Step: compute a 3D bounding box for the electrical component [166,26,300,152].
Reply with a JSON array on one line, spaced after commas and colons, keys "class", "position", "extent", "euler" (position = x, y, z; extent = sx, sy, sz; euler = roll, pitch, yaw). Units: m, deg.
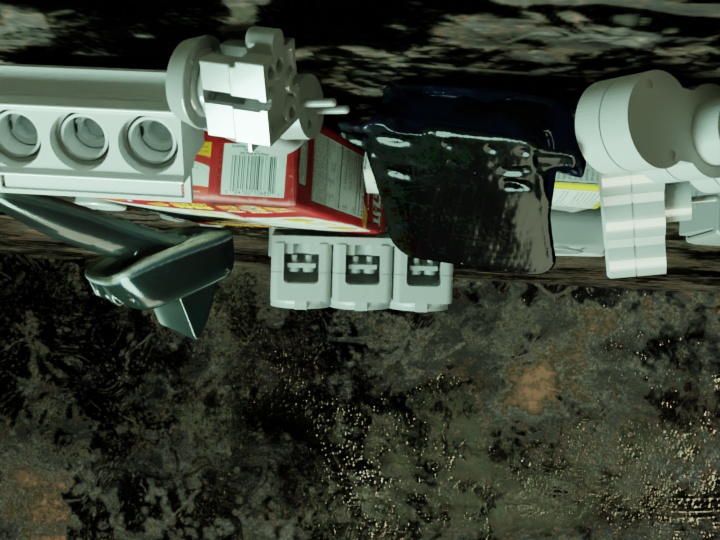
[{"class": "electrical component", "position": [-0.065, -0.094, 0.549], "extent": [0.055, 0.066, 0.048], "euler": [11, -145, 19]}]

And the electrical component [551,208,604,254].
[{"class": "electrical component", "position": [0.176, -0.037, 0.960], "extent": [0.077, 0.044, 0.079], "euler": [4, 176, 4]}]

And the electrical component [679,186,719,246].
[{"class": "electrical component", "position": [0.283, -0.052, 0.812], "extent": [0.061, 0.061, 0.096], "euler": [4, 177, 1]}]

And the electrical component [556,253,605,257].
[{"class": "electrical component", "position": [0.200, -0.046, 1.034], "extent": [0.096, 0.061, 0.061], "euler": [2, 176, 32]}]

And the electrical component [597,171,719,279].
[{"class": "electrical component", "position": [0.190, -0.048, 0.682], "extent": [0.074, 0.052, 0.138], "euler": [-5, 143, 13]}]

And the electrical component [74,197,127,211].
[{"class": "electrical component", "position": [-0.225, -0.082, 0.940], "extent": [0.045, 0.055, 0.045], "euler": [4, 177, 0]}]

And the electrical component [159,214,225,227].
[{"class": "electrical component", "position": [-0.156, -0.071, 1.045], "extent": [0.078, 0.058, 0.057], "euler": [1, 173, 40]}]

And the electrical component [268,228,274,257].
[{"class": "electrical component", "position": [-0.053, -0.050, 1.112], "extent": [0.079, 0.077, 0.043], "euler": [4, 176, -9]}]

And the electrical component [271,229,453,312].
[{"class": "electrical component", "position": [0.000, 0.000, 0.918], "extent": [0.150, 0.061, 0.089], "euler": [1, -174, -3]}]

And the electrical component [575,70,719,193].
[{"class": "electrical component", "position": [0.191, -0.075, 0.586], "extent": [0.138, 0.052, 0.074], "euler": [5, 176, -35]}]

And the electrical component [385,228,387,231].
[{"class": "electrical component", "position": [-0.016, -0.065, 0.986], "extent": [0.109, 0.056, 0.109], "euler": [6, 176, -37]}]

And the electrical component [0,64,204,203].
[{"class": "electrical component", "position": [-0.159, -0.086, 0.645], "extent": [0.121, 0.078, 0.063], "euler": [3, -154, 5]}]

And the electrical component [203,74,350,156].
[{"class": "electrical component", "position": [-0.046, -0.093, 0.614], "extent": [0.079, 0.044, 0.077], "euler": [2, 177, 22]}]

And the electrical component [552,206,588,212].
[{"class": "electrical component", "position": [0.150, -0.069, 0.839], "extent": [0.062, 0.043, 0.043], "euler": [6, 176, -20]}]
